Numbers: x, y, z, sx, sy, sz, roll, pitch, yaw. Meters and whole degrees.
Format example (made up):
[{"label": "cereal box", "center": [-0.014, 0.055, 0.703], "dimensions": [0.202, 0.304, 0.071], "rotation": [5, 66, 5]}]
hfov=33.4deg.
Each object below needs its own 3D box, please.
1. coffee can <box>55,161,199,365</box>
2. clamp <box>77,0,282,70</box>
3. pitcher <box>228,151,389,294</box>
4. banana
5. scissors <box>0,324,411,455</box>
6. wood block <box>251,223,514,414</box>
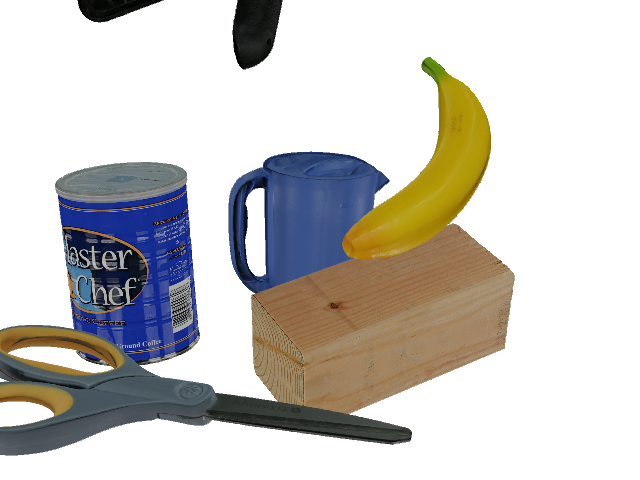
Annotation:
[{"label": "coffee can", "center": [-0.153, 0.016, 0.858], "dimensions": [0.103, 0.140, 0.103], "rotation": [-3, 17, 1]}, {"label": "clamp", "center": [-0.031, -0.150, 0.565], "dimensions": [0.120, 0.171, 0.039], "rotation": [34, -27, 29]}, {"label": "pitcher", "center": [-0.016, 0.022, 1.250], "dimensions": [0.149, 0.243, 0.144], "rotation": [11, 19, 24]}, {"label": "banana", "center": [0.076, -0.048, 0.725], "dimensions": [0.070, 0.197, 0.037], "rotation": [17, -41, 10]}, {"label": "scissors", "center": [-0.072, 0.077, 0.454], "dimensions": [0.202, 0.016, 0.096], "rotation": [14, 29, 24]}, {"label": "wood block", "center": [0.053, 0.070, 0.912], "dimensions": [0.205, 0.090, 0.091], "rotation": [-18, 40, -24]}]
